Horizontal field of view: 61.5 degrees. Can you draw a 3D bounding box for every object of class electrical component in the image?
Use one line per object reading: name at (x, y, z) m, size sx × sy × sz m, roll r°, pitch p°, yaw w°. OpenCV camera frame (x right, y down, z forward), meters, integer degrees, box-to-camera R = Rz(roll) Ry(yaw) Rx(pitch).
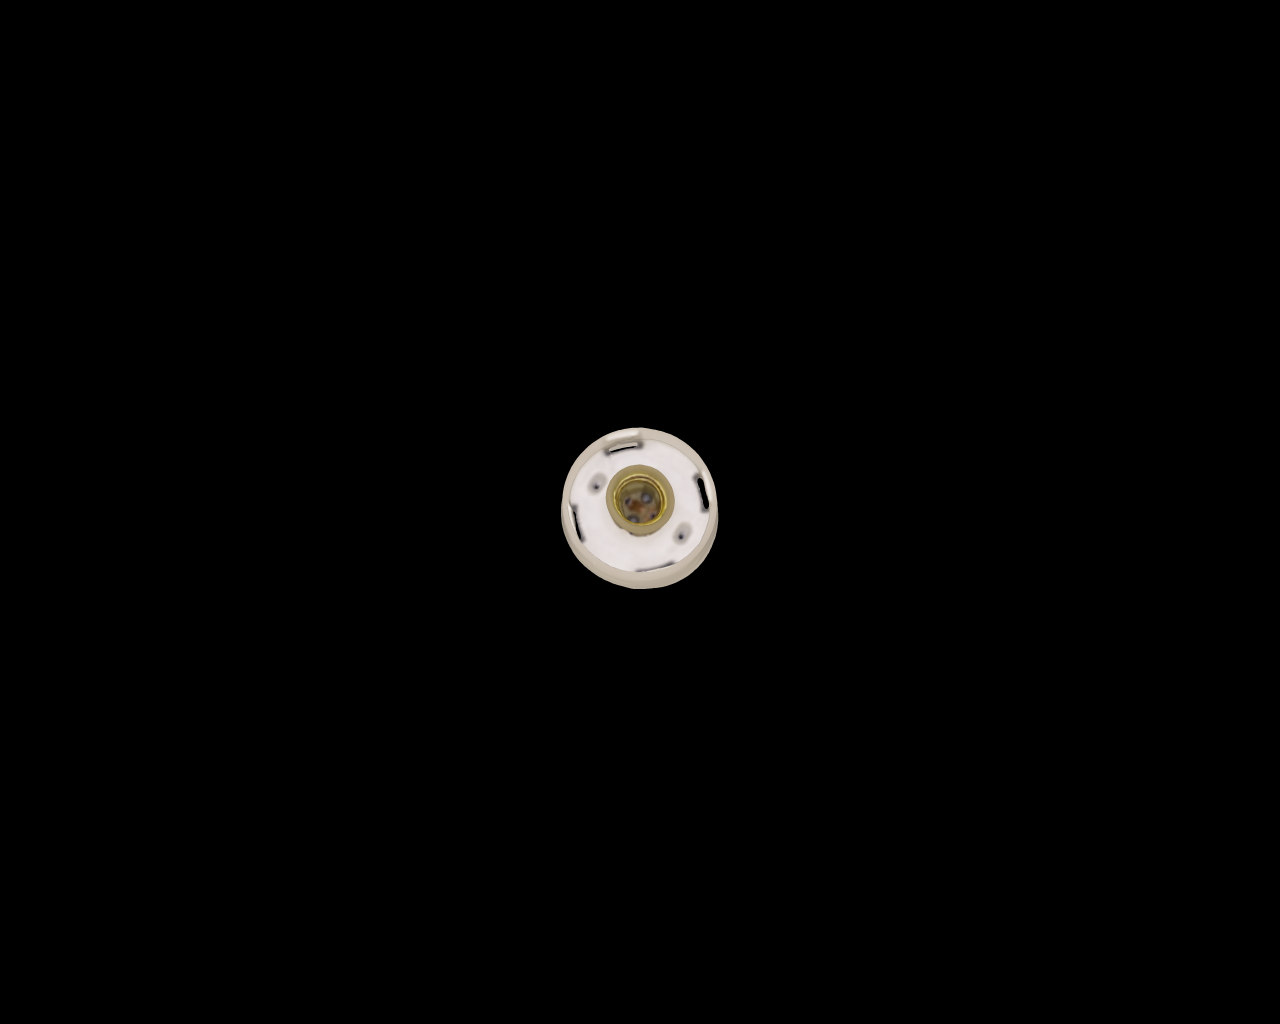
electrical component at (0.001, -0.003, 0.650) m, size 0.099 × 0.099 × 0.064 m, roll 0°, pitch -13°, yaw 0°
